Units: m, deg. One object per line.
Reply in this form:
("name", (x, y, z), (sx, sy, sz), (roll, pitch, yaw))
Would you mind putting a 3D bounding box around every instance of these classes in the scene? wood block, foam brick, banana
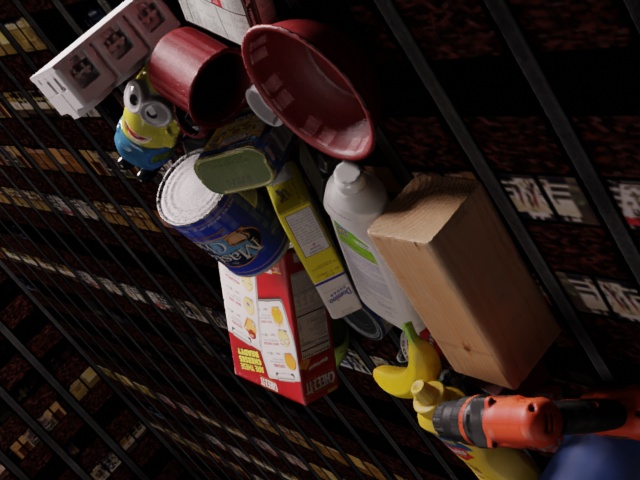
("wood block", (0.146, 0.042, 1.067), (0.091, 0.090, 0.206), (12, 143, 51))
("foam brick", (0.206, 0.153, 1.183), (0.051, 0.078, 0.053), (23, 151, 46))
("banana", (0.104, 0.150, 1.232), (0.070, 0.037, 0.198), (62, 161, 17))

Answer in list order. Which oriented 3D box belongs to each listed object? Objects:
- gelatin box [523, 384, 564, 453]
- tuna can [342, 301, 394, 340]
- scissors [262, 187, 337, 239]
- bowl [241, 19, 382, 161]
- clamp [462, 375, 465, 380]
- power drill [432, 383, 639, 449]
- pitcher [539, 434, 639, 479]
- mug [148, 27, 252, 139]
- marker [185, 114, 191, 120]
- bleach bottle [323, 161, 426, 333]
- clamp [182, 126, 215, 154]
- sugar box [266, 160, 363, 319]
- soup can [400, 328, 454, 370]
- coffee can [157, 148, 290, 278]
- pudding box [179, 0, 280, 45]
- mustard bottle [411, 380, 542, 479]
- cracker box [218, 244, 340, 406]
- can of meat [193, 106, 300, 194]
("gelatin box", (0.246, 0.204, 1.227), (0.073, 0.030, 0.089), (2, 129, 29))
("tuna can", (0.058, 0.090, 1.380), (0.086, 0.033, 0.086), (36, 157, 17))
("scissors", (-0.022, -0.016, 1.348), (0.202, 0.016, 0.096), (33, 158, 24))
("bowl", (0.004, -0.151, 1.000), (0.162, 0.055, 0.162), (36, 157, 17))
("clamp", (0.230, 0.198, 1.282), (0.120, 0.039, 0.171), (1, 134, 37))
("power drill", (0.227, 0.178, 1.066), (0.185, 0.187, 0.057), (166, 102, -64))
("pitcher", (0.280, 0.319, 1.139), (0.149, 0.242, 0.145), (21, 153, 45))
("mug", (-0.131, -0.167, 1.145), (0.082, 0.093, 0.117), (35, 127, 33))
("marker", (-0.140, -0.165, 1.271), (0.020, 0.020, 0.121), (47, 158, -10))
("bleach bottle", (0.064, 0.003, 1.133), (0.103, 0.068, 0.250), (30, 161, 30))
("clamp", (-0.109, -0.101, 1.311), (0.164, 0.036, 0.210), (39, 163, -12))
("sugar box", (-0.008, 0.002, 1.232), (0.093, 0.048, 0.176), (-112, -1, -53))
("soup can", (0.144, 0.117, 1.238), (0.068, 0.068, 0.102), (48, 159, -11))
("coffee can", (-0.111, -0.030, 1.266), (0.103, 0.103, 0.140), (23, 168, 40))
("pudding box", (-0.095, -0.239, 1.034), (0.114, 0.039, 0.090), (31, 157, 31))
("mustard bottle", (0.163, 0.214, 1.186), (0.191, 0.058, 0.096), (45, 169, -30))
("cracker box", (-0.058, 0.094, 1.432), (0.164, 0.071, 0.214), (15, 119, 50))
("can of meat", (-0.078, -0.099, 1.154), (0.102, 0.083, 0.057), (-11, 127, 35))
